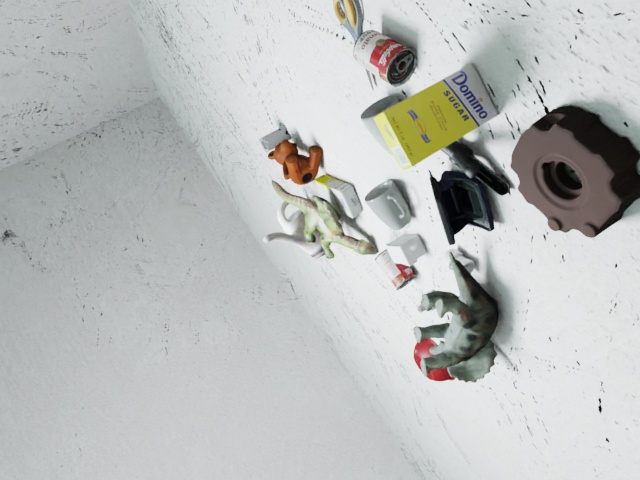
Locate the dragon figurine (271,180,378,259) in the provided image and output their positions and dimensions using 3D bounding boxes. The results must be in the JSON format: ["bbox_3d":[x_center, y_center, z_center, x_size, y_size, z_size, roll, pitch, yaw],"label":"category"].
[{"bbox_3d":[0.005,-0.079,1.573,0.411,0.124,0.239,41,160,4],"label":"dragon figurine"}]

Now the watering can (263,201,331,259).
[{"bbox_3d":[-0.064,-0.023,1.726,0.223,0.355,0.102,43,122,-9],"label":"watering can"}]
